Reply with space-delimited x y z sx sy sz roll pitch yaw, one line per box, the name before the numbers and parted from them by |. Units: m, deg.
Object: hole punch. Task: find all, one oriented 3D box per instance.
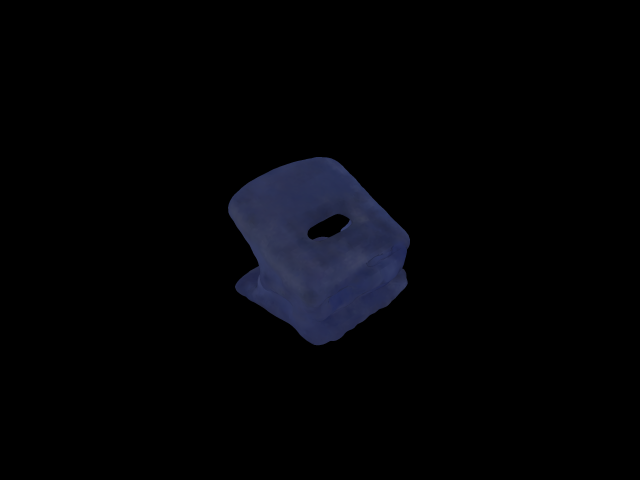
hole punch | 0.004 0.001 0.400 0.100 0.091 0.109 27 42 36
